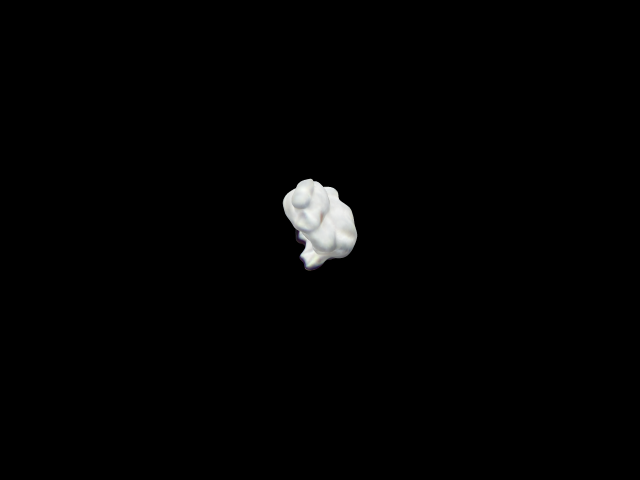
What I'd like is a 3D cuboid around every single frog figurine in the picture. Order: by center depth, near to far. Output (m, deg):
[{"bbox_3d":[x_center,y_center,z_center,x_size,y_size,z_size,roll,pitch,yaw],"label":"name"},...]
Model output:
[{"bbox_3d":[0.003,-0.043,0.850,0.123,0.155,0.141,6,44,6],"label":"frog figurine"}]
